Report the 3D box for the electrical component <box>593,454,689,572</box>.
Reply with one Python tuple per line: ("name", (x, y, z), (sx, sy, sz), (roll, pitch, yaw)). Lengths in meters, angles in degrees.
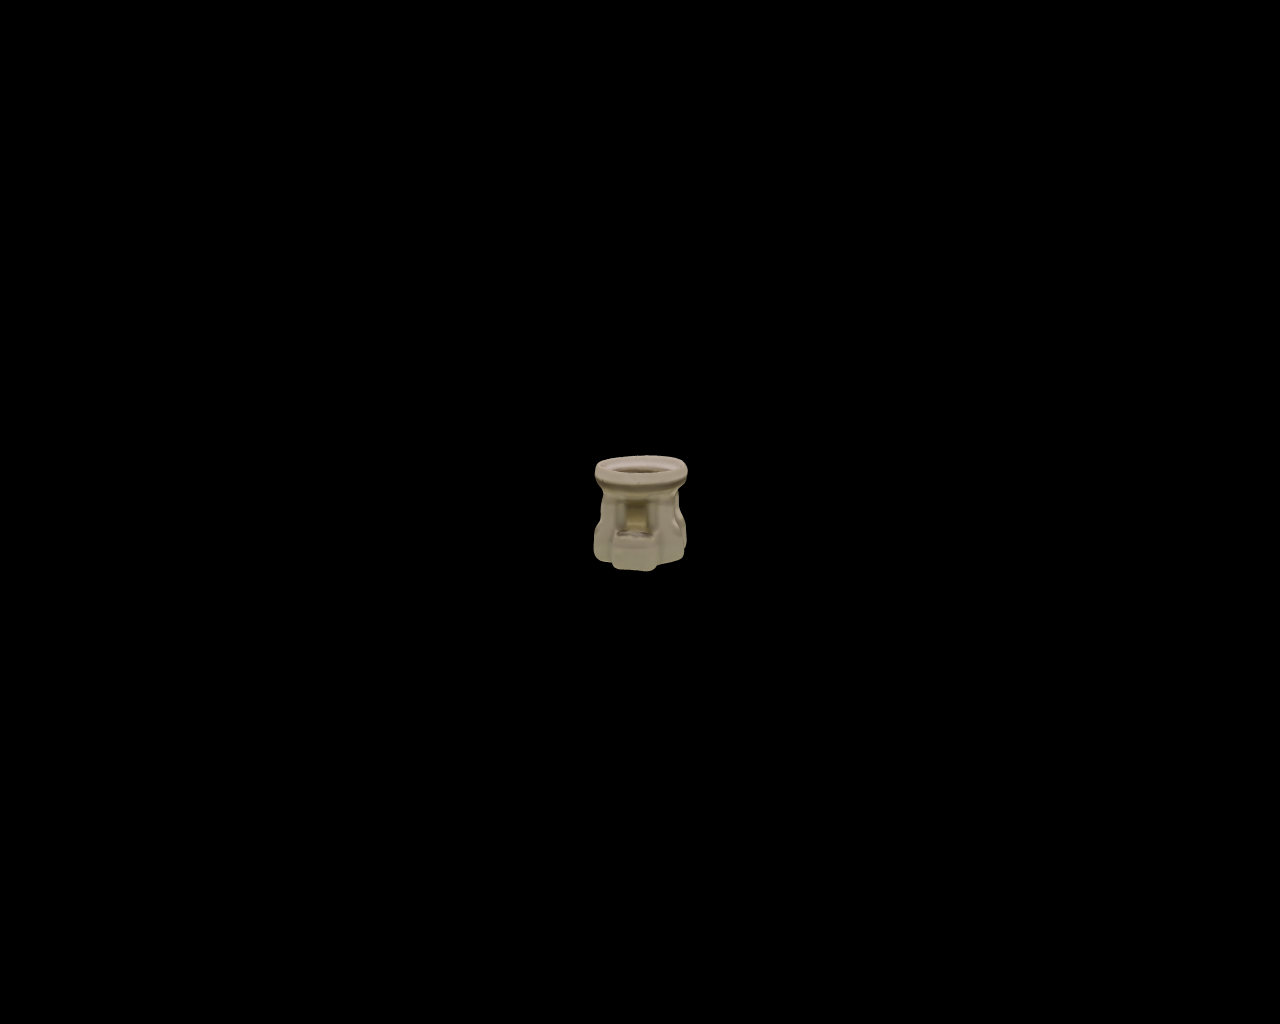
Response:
("electrical component", (0.001, -0.003, 0.650), (0.058, 0.057, 0.078), (2, 14, 7))
